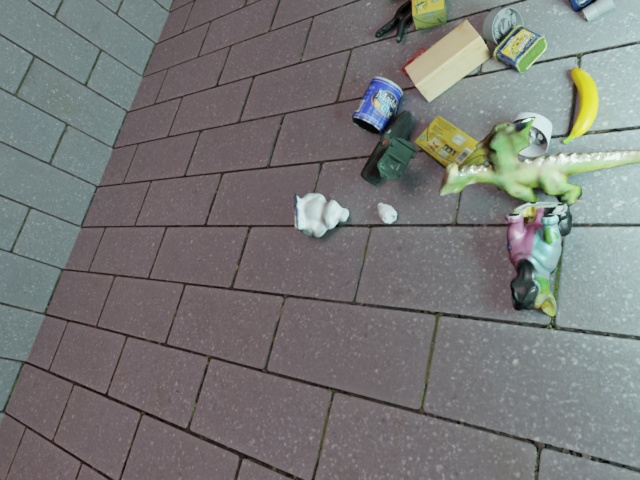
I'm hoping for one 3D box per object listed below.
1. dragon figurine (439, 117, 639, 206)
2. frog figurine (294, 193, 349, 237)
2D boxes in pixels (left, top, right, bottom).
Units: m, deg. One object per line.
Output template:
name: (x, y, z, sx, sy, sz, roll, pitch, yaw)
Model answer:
dragon figurine: (0.446, -0.168, 1.079, 0.406, 0.240, 0.125, -22, 51, 33)
frog figurine: (0.005, -0.076, 1.514, 0.159, 0.120, 0.141, -2, 52, 1)
